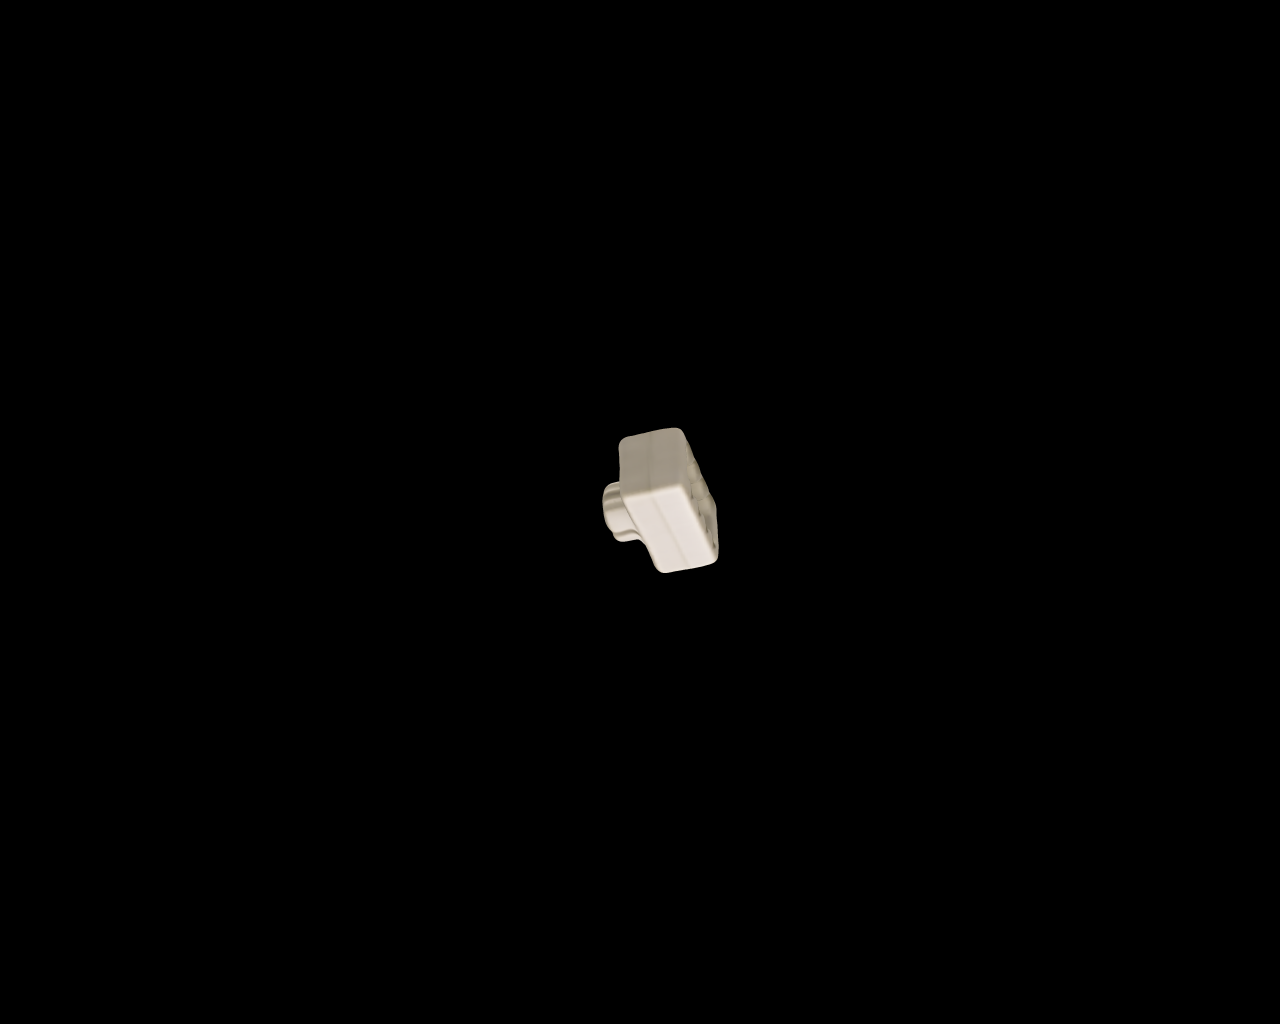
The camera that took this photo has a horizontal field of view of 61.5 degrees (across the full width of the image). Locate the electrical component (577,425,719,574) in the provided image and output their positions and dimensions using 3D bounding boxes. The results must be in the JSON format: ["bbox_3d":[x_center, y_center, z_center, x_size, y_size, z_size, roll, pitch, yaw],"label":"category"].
[{"bbox_3d":[0.001,-0.003,0.650,0.076,0.047,0.083,-11,-39,14],"label":"electrical component"}]
